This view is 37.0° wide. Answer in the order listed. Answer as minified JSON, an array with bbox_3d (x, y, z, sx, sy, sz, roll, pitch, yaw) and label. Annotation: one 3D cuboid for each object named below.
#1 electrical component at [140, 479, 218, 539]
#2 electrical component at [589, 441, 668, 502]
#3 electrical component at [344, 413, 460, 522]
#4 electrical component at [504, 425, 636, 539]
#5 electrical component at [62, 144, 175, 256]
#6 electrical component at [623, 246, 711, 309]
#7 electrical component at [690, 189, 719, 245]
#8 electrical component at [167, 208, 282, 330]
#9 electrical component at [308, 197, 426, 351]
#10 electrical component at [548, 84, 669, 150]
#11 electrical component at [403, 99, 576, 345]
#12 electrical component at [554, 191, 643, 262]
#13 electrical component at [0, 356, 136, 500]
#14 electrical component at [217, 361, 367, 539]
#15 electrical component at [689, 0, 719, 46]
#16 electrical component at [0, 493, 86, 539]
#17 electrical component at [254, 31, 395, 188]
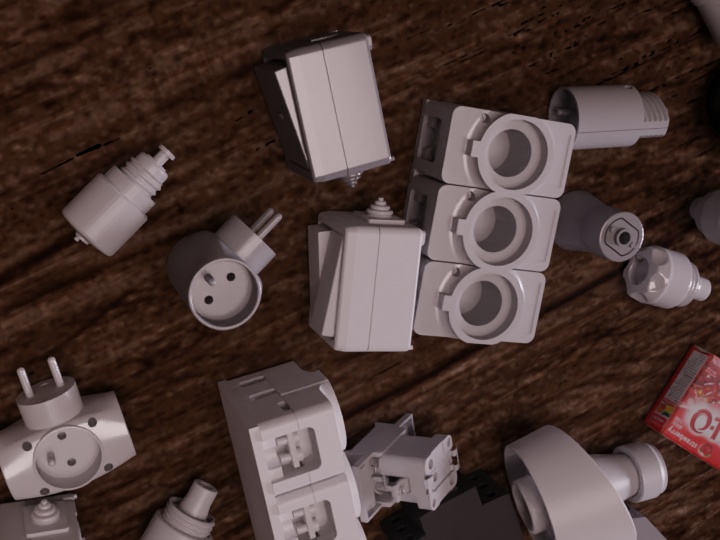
[{"bbox_3d":[-0.116,0.169,0.708,0.043,0.043,0.062,28,91,-23],"label":"electrical component"},{"bbox_3d":[0.199,0.156,0.818,0.055,0.045,0.045,-10,106,-18],"label":"electrical component"},{"bbox_3d":[0.030,0.135,0.734,0.081,0.064,0.042,-36,122,-54],"label":"electrical component"},{"bbox_3d":[0.146,0.160,0.772,0.064,0.099,0.099,-19,109,-8],"label":"electrical component"},{"bbox_3d":[-0.143,-0.044,0.647,0.078,0.040,0.040,-46,113,-4],"label":"electrical component"},{"bbox_3d":[0.230,0.008,0.793,0.062,0.043,0.043,15,98,-23],"label":"electrical component"},{"bbox_3d":[0.266,-0.039,0.784,0.043,0.062,0.043,-5,105,-19],"label":"electrical component"},{"bbox_3d":[-0.078,-0.007,0.660,0.079,0.077,0.043,-46,113,-4],"label":"electrical component"},{"bbox_3d":[0.000,0.000,0.698,0.061,0.062,0.096,1,103,-20],"label":"electrical component"},{"bbox_3d":[0.177,-0.107,0.746,0.081,0.043,0.043,-6,105,-18],"label":"electrical component"},{"bbox_3d":[0.081,-0.031,0.719,0.089,0.062,0.150,6,101,-21],"label":"electrical component"},{"bbox_3d":[0.166,-0.029,0.749,0.044,0.065,0.044,-5,105,-19],"label":"electrical component"},{"bbox_3d":[-0.187,0.092,0.662,0.077,0.044,0.079,-19,110,-14],"label":"electrical component"},{"bbox_3d":[-0.038,0.146,0.705,0.062,0.089,0.150,-16,108,-16],"label":"electrical component"},{"bbox_3d":[0.249,-0.195,0.752,0.065,0.044,0.044,42,87,-19],"label":"electrical component"},{"bbox_3d":[-0.202,0.185,0.666,0.061,0.061,0.096,-5,111,-19],"label":"electrical component"},{"bbox_3d":[-0.023,-0.095,0.666,0.061,0.062,0.096,-17,108,-15],"label":"electrical component"}]
